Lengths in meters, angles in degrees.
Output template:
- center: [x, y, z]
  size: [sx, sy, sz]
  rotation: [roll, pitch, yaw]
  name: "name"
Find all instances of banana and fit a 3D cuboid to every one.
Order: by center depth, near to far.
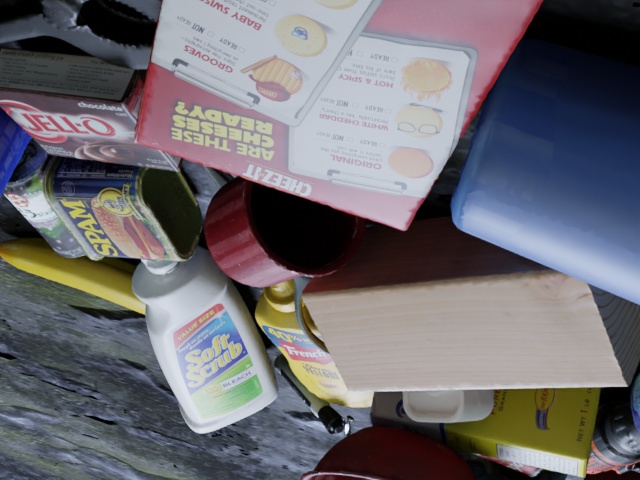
- center: [-0.202, 0.037, 0.978]
  size: [0.197, 0.037, 0.070]
  rotation: [23, 151, -7]
  name: "banana"

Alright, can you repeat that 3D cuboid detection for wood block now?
- center: [0.104, 0.039, 0.712]
  size: [0.207, 0.090, 0.091]
  rotation: [-8, 118, 37]
  name: "wood block"

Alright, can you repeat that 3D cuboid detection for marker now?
- center: [-0.010, 0.144, 0.997]
  size: [0.020, 0.020, 0.121]
  rotation: [43, 180, -38]
  name: "marker"

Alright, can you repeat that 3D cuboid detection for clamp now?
- center: [-0.153, -0.142, 0.634]
  size: [0.210, 0.036, 0.165]
  rotation: [19, 152, -5]
  name: "clamp"

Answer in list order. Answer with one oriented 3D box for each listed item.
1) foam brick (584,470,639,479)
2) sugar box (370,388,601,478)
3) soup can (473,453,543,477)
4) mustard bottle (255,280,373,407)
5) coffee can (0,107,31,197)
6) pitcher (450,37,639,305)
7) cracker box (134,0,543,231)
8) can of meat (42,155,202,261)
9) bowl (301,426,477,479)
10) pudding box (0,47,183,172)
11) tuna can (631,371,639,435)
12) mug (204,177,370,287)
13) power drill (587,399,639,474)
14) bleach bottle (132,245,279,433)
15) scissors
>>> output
- center: [0.290, 0.230, 1.004]
  size: [0.078, 0.051, 0.053]
  rotation: [6, 148, 21]
  name: "foam brick"
- center: [0.136, 0.127, 0.873]
  size: [0.176, 0.093, 0.048]
  rotation: [10, 150, 16]
  name: "sugar box"
- center: [0.152, 0.160, 0.949]
  size: [0.102, 0.068, 0.069]
  rotation: [22, 152, -3]
  name: "soup can"
- center: [-0.002, 0.075, 0.901]
  size: [0.096, 0.058, 0.191]
  rotation: [10, 150, 29]
  name: "mustard bottle"
- center: [-0.266, -0.058, 0.742]
  size: [0.103, 0.140, 0.103]
  rotation: [15, 151, 8]
  name: "coffee can"
- center: [0.199, -0.027, 0.543]
  size: [0.243, 0.149, 0.145]
  rotation: [20, 165, 8]
  name: "pitcher"
- center: [0.006, -0.111, 0.529]
  size: [0.164, 0.072, 0.214]
  rotation: [19, 145, -5]
  name: "cracker box"
- center: [-0.145, -0.028, 0.806]
  size: [0.084, 0.057, 0.102]
  rotation: [3, 144, 23]
  name: "can of meat"
- center: [0.069, 0.196, 0.880]
  size: [0.162, 0.055, 0.162]
  rotation: [15, 155, 7]
  name: "bowl"
- center: [-0.154, -0.087, 0.717]
  size: [0.114, 0.039, 0.090]
  rotation: [7, 158, 21]
  name: "pudding box"
- center: [0.274, 0.125, 0.794]
  size: [0.086, 0.086, 0.034]
  rotation: [27, 153, -15]
  name: "tuna can"
- center: [-0.018, -0.015, 0.739]
  size: [0.117, 0.093, 0.082]
  rotation: [-7, 172, -31]
  name: "mug"
- center: [0.310, 0.183, 0.887]
  size: [0.187, 0.057, 0.184]
  rotation: [20, 163, 3]
  name: "power drill"
- center: [-0.112, 0.079, 0.944]
  size: [0.102, 0.068, 0.251]
  rotation: [-23, 143, -2]
  name: "bleach bottle"
- center: [-0.005, 0.001, 0.805]
  size: [0.096, 0.016, 0.201]
  rotation: [-25, 114, 2]
  name: "scissors"
